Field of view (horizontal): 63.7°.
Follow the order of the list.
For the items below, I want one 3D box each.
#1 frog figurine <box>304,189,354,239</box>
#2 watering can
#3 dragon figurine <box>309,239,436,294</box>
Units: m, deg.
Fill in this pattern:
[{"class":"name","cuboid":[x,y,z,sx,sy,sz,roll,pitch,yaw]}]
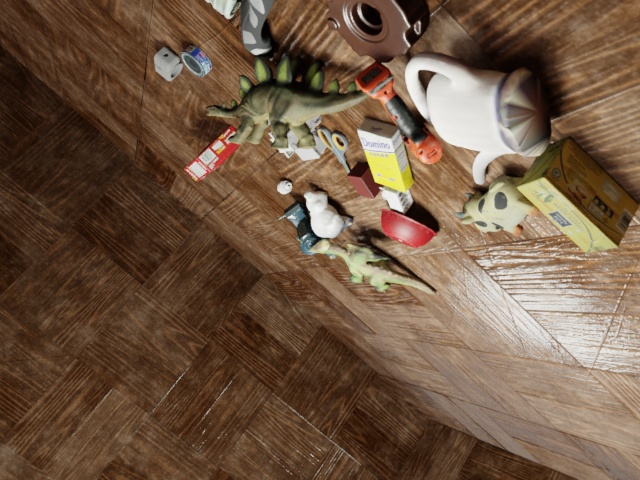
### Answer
[{"class":"frog figurine","cuboid":[0.005,-0.080,1.597,0.157,0.122,0.139,36,-175,-31]},{"class":"watering can","cuboid":[0.276,-0.185,0.852,0.226,0.105,0.342,23,167,49]},{"class":"dragon figurine","cuboid":[0.167,0.079,1.598,0.411,0.123,0.240,16,169,13]}]
